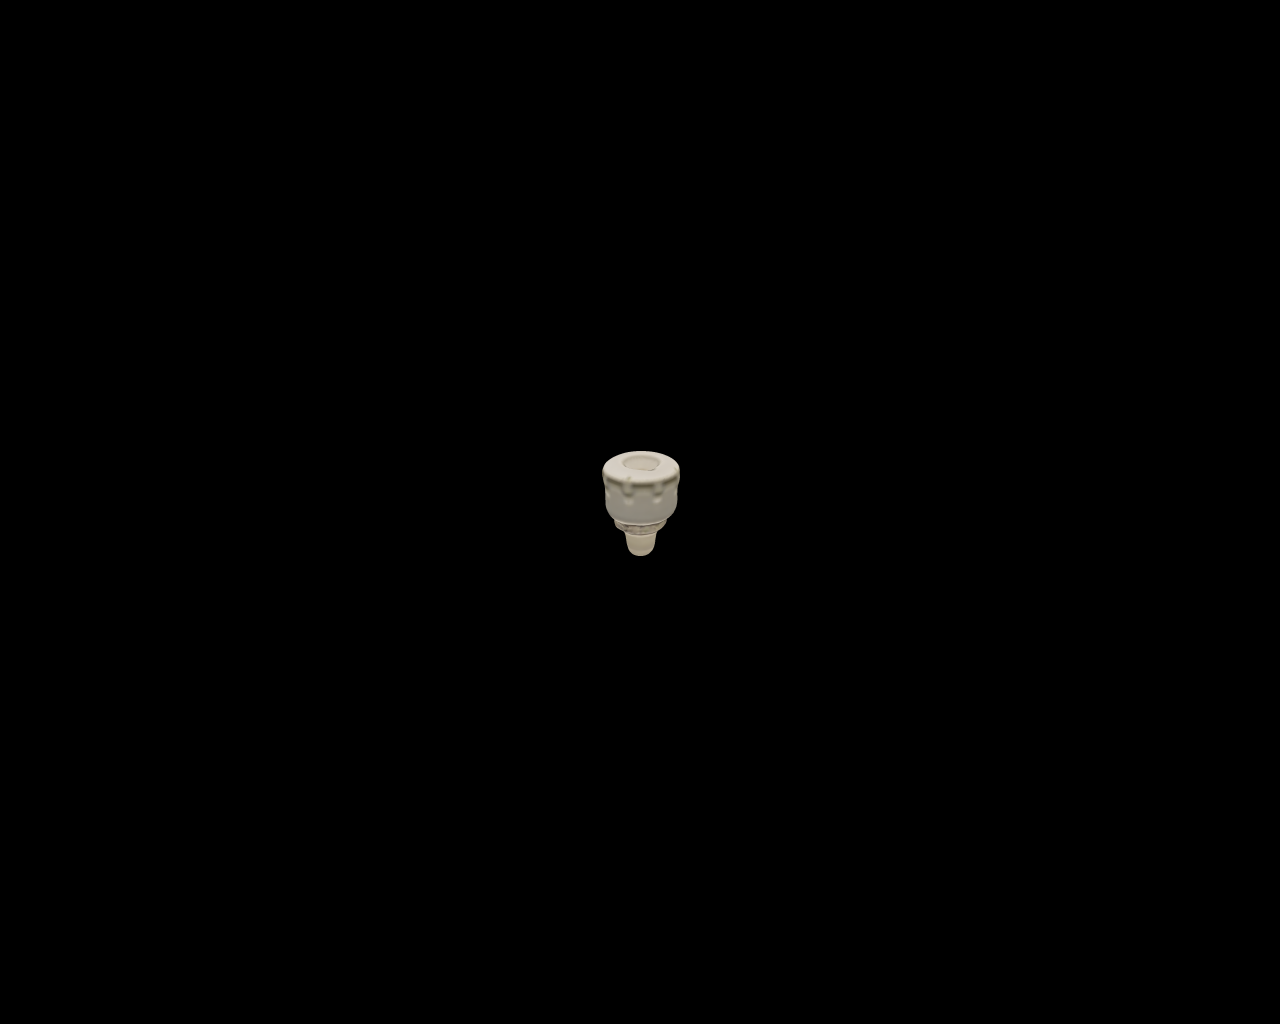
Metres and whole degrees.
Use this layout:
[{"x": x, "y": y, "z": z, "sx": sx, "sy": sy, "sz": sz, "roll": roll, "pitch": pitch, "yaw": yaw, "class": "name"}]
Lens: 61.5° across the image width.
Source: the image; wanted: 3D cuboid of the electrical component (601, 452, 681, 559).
[{"x": 0.001, "y": -0.003, "z": 0.650, "sx": 0.048, "sy": 0.062, "sz": 0.048, "roll": 0, "pitch": 24, "yaw": 0, "class": "electrical component"}]
